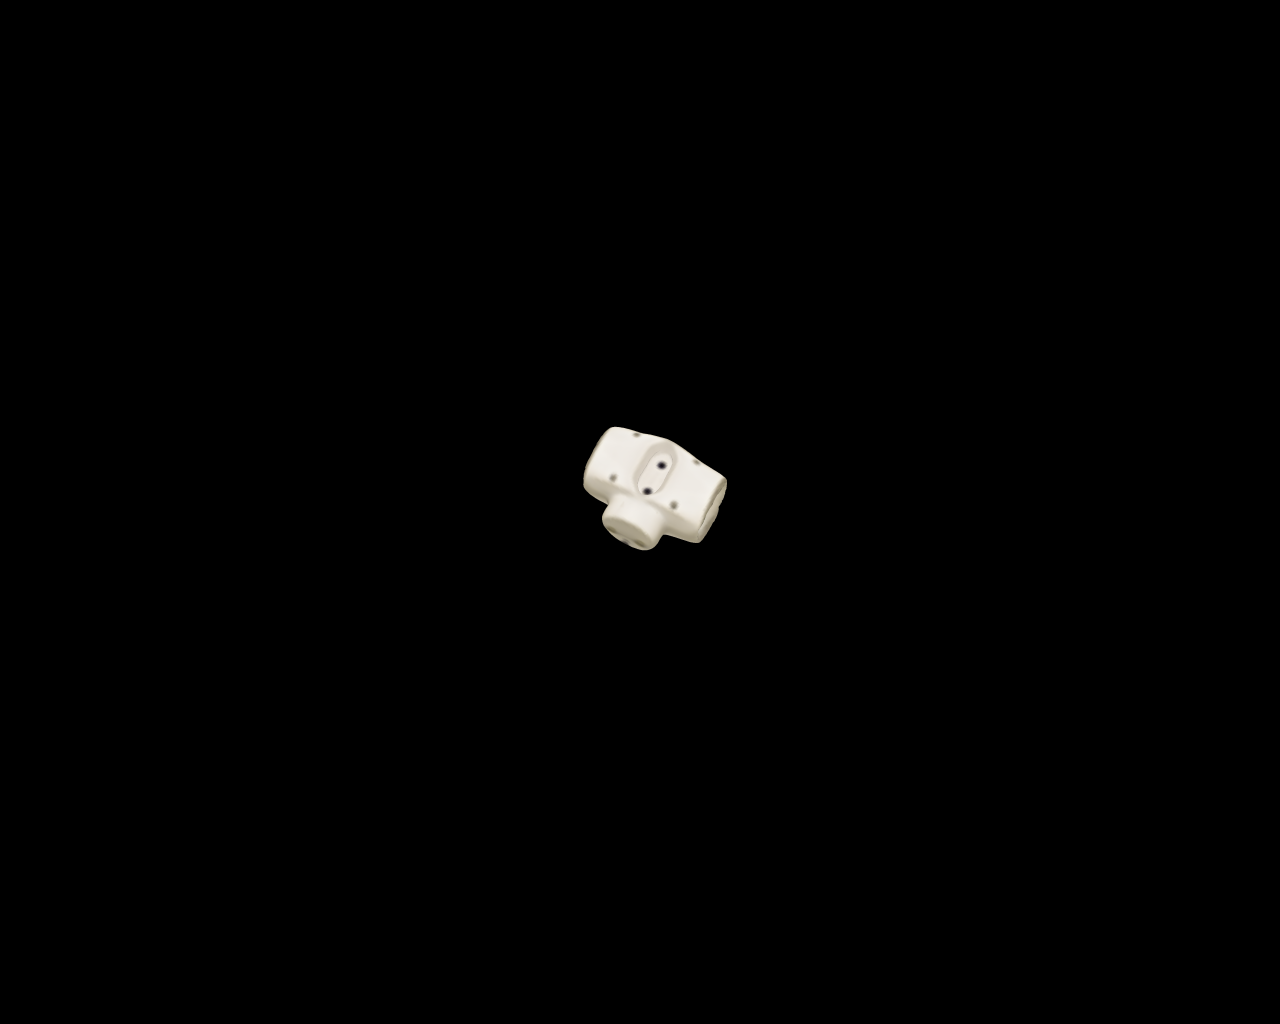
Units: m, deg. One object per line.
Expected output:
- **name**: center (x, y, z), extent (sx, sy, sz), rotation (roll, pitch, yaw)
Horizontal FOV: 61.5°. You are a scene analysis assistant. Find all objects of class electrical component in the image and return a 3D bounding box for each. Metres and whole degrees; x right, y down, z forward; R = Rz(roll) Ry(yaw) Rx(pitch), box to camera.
- **electrical component**: center (0.001, -0.003, 0.650), extent (0.077, 0.079, 0.043), rotation (26, -20, 11)
